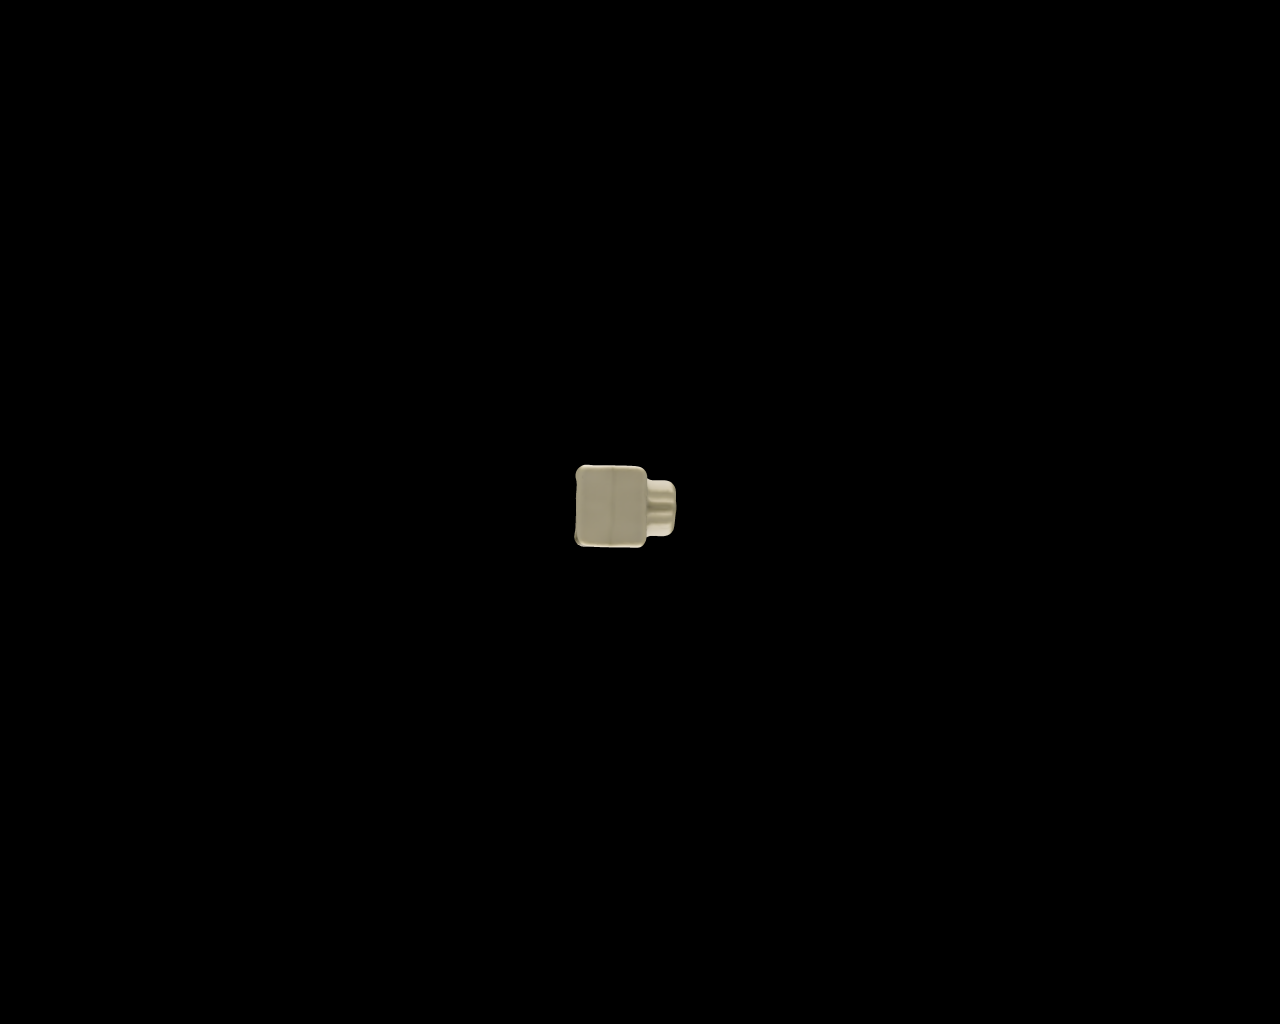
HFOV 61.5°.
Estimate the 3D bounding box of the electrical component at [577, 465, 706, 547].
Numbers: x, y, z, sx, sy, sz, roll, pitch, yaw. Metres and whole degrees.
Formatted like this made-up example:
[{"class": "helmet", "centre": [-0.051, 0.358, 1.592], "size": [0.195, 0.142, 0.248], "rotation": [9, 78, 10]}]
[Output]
[{"class": "electrical component", "centre": [0.001, -0.003, 0.650], "size": [0.077, 0.047, 0.065], "rotation": [0, -2, -4]}]
